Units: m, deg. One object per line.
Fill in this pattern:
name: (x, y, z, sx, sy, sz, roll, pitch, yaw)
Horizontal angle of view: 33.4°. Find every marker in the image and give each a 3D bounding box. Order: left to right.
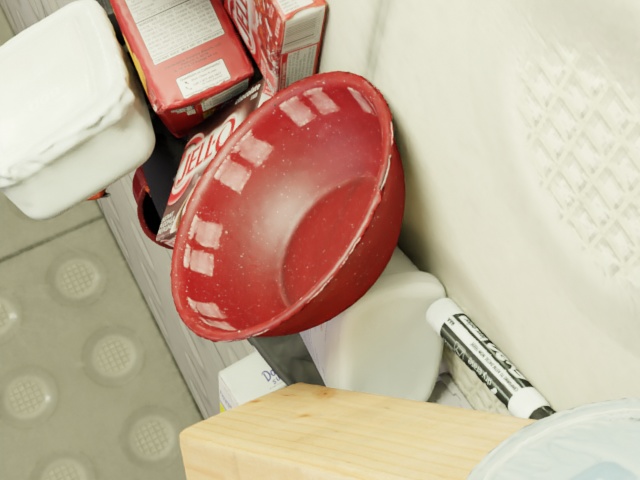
marker: (0.092, 0.070, 0.538, 0.121, 0.020, 0.020, 49, 159, 48)

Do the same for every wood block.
wood block: (0.030, 0.133, 0.516, 0.207, 0.090, 0.091, 0, 103, 50)

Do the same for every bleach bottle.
bleach bottle: (-0.005, 0.001, 0.691, 0.251, 0.068, 0.102, -124, 29, -50)

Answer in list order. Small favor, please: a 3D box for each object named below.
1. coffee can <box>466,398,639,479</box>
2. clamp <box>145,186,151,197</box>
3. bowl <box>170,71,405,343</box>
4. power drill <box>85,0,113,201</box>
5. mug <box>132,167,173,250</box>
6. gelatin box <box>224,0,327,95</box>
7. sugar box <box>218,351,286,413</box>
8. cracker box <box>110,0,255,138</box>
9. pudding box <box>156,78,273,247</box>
coffee can: (0.119, 0.144, 0.386, 0.140, 0.102, 0.103, 69, 166, -17)
clamp: (-0.101, 0.011, 1.023, 0.171, 0.039, 0.120, 48, 177, -24)
bowl: (-0.008, -0.009, 0.575, 0.055, 0.162, 0.162, 34, -173, -36)
power drill: (-0.206, -0.141, 1.009, 0.057, 0.187, 0.184, 0, 128, 25)
mug: (-0.145, -0.057, 1.094, 0.081, 0.093, 0.117, -130, 51, -63)
gelatin box: (-0.029, -0.134, 0.611, 0.073, 0.030, 0.089, 62, 166, 16)
sugar box: (-0.041, 0.145, 0.959, 0.048, 0.093, 0.176, 55, 162, 20)
cracker box: (-0.119, -0.185, 0.736, 0.164, 0.072, 0.214, -178, 63, -86)
pudding box: (-0.059, -0.044, 0.698, 0.114, 0.039, 0.090, -20, 51, 54)
